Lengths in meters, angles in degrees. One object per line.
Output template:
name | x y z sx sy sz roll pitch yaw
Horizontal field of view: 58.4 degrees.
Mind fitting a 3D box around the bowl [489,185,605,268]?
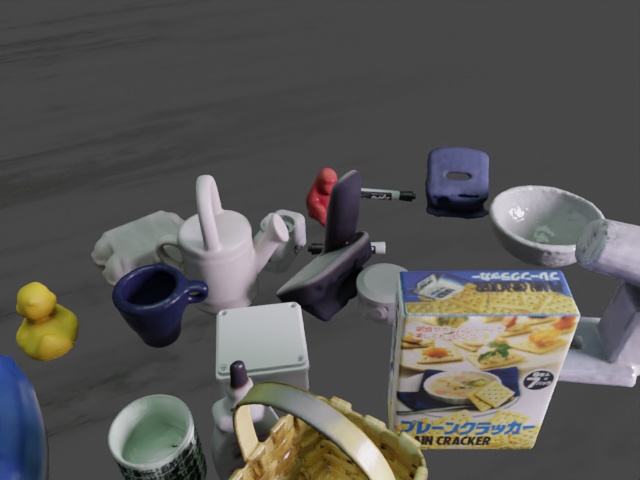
bowl | 0.338 -0.010 0.872 0.167 0.075 0.167 -1 38 1

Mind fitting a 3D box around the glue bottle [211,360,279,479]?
glue bottle | -0.075 0.179 0.569 0.078 0.173 0.037 -16 40 -17

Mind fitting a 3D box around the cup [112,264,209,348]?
cup | -0.200 0.092 0.747 0.118 0.095 0.091 -5 38 -5

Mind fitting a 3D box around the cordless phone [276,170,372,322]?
cordless phone | 0.007 0.003 0.779 0.093 0.185 0.148 23 44 28

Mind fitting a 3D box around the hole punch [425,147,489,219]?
hole punch | 0.234 -0.098 0.974 0.108 0.091 0.101 4 39 7

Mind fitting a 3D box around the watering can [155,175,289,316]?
watering can | -0.134 -0.002 0.782 0.173 0.194 0.100 -18 41 -19

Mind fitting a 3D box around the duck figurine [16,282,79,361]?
duck figurine | -0.365 0.099 0.750 0.078 0.086 0.104 -19 41 -20

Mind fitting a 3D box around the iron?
iron | -0.353 0.197 0.580 0.119 0.141 0.257 -23 43 -24

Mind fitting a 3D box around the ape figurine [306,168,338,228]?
ape figurine | 0.011 -0.077 0.954 0.078 0.092 0.076 -23 43 -24

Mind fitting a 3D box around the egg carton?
egg carton | -0.258 0.017 0.863 0.151 0.069 0.107 -27 45 -28

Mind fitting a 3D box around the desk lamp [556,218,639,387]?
desk lamp | 0.361 0.069 0.660 0.203 0.214 0.118 2 39 5
